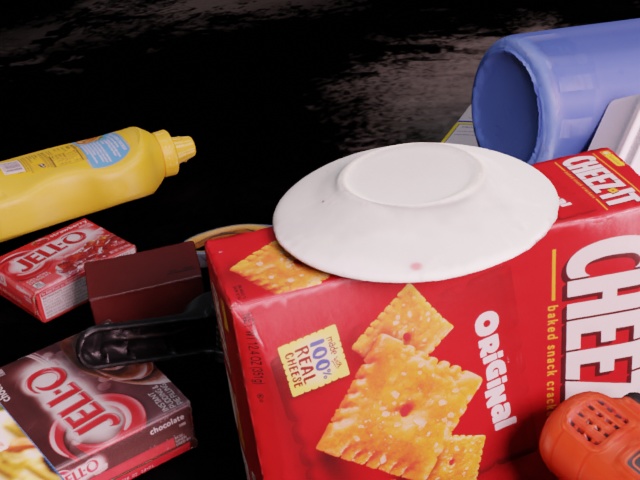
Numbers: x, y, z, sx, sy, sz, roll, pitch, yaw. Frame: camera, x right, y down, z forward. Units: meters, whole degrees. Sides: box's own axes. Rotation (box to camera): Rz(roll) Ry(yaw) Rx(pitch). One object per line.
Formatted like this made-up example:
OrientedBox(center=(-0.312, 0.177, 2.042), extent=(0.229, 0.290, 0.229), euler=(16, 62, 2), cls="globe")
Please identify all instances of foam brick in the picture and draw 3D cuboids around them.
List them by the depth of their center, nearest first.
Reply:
OrientedBox(center=(-0.116, 0.041, 0.724), extent=(0.078, 0.051, 0.053), euler=(-11, 30, -8), cls="foam brick")

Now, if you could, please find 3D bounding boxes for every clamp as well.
OrientedBox(center=(-0.067, 0.057, 0.652), extent=(0.120, 0.039, 0.171), euler=(14, 12, 9), cls="clamp")

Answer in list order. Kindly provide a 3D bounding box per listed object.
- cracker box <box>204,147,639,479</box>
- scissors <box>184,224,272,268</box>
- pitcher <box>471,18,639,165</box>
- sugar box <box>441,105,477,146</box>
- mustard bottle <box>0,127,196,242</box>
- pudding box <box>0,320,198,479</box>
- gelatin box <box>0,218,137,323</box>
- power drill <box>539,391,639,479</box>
OrientedBox(center=(0.062, 0.059, 0.534), extent=(0.213, 0.164, 0.072), euler=(-13, 31, -10), cls="cracker box")
OrientedBox(center=(-0.005, 0.001, 0.810), extent=(0.201, 0.016, 0.096), euler=(-10, 30, -5), cls="scissors")
OrientedBox(center=(0.242, -0.094, 0.781), extent=(0.242, 0.145, 0.149), euler=(-8, 22, -21), cls="pitcher")
OrientedBox(center=(0.145, -0.064, 0.864), extent=(0.093, 0.048, 0.176), euler=(10, 30, 24), cls="sugar box")
OrientedBox(center=(-0.198, -0.055, 0.910), extent=(0.191, 0.058, 0.096), euler=(-19, 26, -20), cls="mustard bottle")
OrientedBox(center=(-0.138, 0.101, 0.631), extent=(0.089, 0.039, 0.114), euler=(-23, 33, -27), cls="pudding box")
OrientedBox(center=(-0.192, 0.021, 0.799), extent=(0.089, 0.030, 0.073), euler=(-28, 35, -34), cls="gelatin box")
OrientedBox(center=(0.220, 0.096, 0.466), extent=(0.187, 0.057, 0.185), euler=(-29, 44, -20), cls="power drill")
